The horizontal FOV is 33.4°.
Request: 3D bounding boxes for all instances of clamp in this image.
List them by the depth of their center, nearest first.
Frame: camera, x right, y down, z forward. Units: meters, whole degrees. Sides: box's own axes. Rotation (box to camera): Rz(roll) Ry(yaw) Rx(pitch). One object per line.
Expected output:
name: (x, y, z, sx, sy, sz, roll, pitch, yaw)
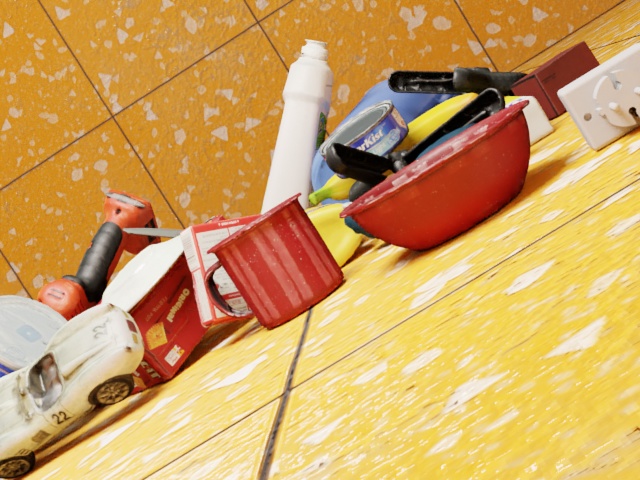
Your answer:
clamp: (0.084, -0.068, 0.978, 0.164, 0.036, 0.210, -21, -17, -5)
clamp: (0.163, -0.174, 1.182, 0.171, 0.039, 0.120, -1, 12, -44)

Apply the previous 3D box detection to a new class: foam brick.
foam brick: (0.253, -0.166, 1.129, 0.078, 0.053, 0.051, -33, 4, -20)

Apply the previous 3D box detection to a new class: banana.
banana: (0.081, -0.088, 1.066, 0.198, 0.037, 0.069, -33, 8, 19)

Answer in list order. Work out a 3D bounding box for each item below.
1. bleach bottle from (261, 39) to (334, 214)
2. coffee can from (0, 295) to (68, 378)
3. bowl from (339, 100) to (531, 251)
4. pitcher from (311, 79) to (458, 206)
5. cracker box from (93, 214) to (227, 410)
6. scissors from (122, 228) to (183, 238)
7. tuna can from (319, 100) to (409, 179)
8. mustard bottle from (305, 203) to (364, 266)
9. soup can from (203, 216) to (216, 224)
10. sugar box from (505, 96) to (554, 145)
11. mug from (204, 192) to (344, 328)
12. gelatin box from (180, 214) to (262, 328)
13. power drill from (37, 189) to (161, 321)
bleach bottle: (-0.023, -0.104, 1.236, 0.068, 0.251, 0.102, 10, 8, 5)
coffee can: (-0.304, 0.138, 1.018, 0.140, 0.103, 0.102, -57, -7, 25)
bowl: (0.095, -0.038, 0.783, 0.162, 0.055, 0.162, -32, 4, 2)
pitcher: (0.082, -0.109, 1.241, 0.145, 0.149, 0.242, 15, 23, 12)
cracker box: (-0.170, 0.075, 1.065, 0.214, 0.072, 0.164, -27, 22, 53)
scissors: (-0.100, 0.010, 1.136, 0.201, 0.096, 0.016, -8, -41, -27)
tuna can: (0.043, -0.096, 1.028, 0.086, 0.033, 0.086, -34, 16, 11)
mustard bottle: (-0.007, 0.001, 1.067, 0.096, 0.058, 0.191, -38, 4, 0)
soup can: (-0.117, 0.033, 1.198, 0.068, 0.102, 0.068, -32, 4, 2)
sugar box: (0.173, -0.107, 1.082, 0.093, 0.048, 0.176, -32, 3, 5)
mug: (-0.043, 0.025, 0.883, 0.117, 0.081, 0.093, -31, 4, 18)
gelatin box: (-0.077, 0.027, 0.942, 0.073, 0.089, 0.030, -11, -7, -31)
power drill: (-0.247, 0.052, 1.217, 0.184, 0.057, 0.187, 90, -160, -59)
